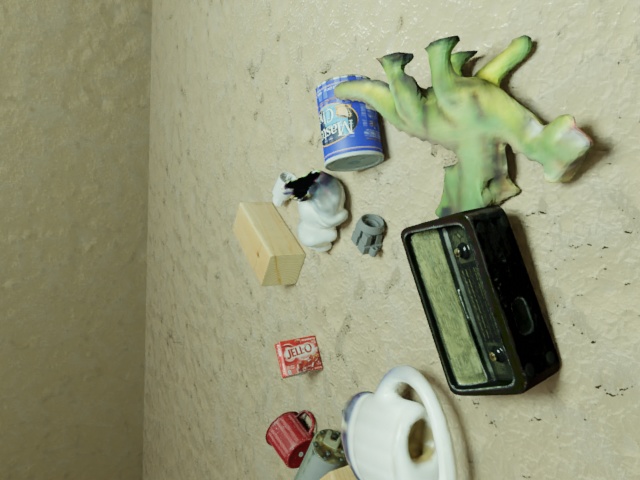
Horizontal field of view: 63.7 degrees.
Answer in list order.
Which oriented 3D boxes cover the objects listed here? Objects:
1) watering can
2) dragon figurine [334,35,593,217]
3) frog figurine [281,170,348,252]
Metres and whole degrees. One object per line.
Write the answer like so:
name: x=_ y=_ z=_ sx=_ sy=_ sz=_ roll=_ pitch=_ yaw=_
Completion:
watering can: x=0.127 y=0.366 z=0.784 sx=0.223 sy=0.104 sz=0.350 roll=-16 pitch=77 yaw=60
dragon figurine: x=0.166 y=-0.135 z=0.696 sx=0.410 sy=0.123 sz=0.241 roll=3 pitch=103 yaw=56
frog figurine: x=0.003 y=-0.051 z=1.008 sx=0.138 sy=0.124 sz=0.157 roll=11 pitch=138 yaw=50
